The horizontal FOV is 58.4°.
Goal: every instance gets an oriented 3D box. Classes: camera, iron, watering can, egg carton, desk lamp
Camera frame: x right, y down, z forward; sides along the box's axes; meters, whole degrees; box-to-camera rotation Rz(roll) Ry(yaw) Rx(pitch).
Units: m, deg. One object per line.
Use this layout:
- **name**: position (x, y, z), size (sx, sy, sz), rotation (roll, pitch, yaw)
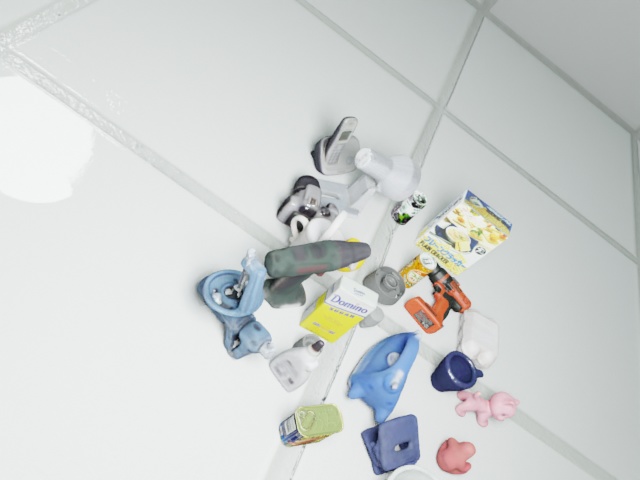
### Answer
- **camera**: position (-0.019, -0.094, 1.425), size (0.143, 0.100, 0.137), rotation (24, 48, -18)
- **iron**: position (0.169, 0.267, 1.261), size (0.118, 0.141, 0.259), rotation (41, 45, -1)
- **watering can**: position (0.013, 0.003, 1.309), size (0.173, 0.193, 0.101), rotation (26, 48, -16)
- **egg carton**: position (0.407, 0.256, 1.481), size (0.107, 0.069, 0.150), rotation (29, 47, -13)
- **desk lamp**: position (0.126, -0.149, 1.483), size (0.204, 0.213, 0.118), rotation (9, 54, -29)

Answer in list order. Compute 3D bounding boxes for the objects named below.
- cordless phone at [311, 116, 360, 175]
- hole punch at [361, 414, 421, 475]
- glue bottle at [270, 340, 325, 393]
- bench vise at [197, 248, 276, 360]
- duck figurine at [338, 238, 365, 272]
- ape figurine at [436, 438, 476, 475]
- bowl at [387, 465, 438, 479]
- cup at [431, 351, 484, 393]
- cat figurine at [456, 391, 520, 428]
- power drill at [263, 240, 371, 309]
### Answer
- **cordless phone**: position (0.071, -0.262, 1.548), size (0.148, 0.184, 0.094), rotation (-16, 68, -40)
- **hole punch**: position (0.158, 0.420, 1.177), size (0.109, 0.091, 0.101), rotation (-3, 60, -35)
- **glue bottle**: position (-0.036, 0.236, 1.122), size (0.037, 0.173, 0.078), rotation (-27, 75, -43)
- **bench vise**: position (-0.134, 0.119, 1.108), size (0.207, 0.219, 0.122), rotation (42, 45, 0)
- **duck figurine**: position (0.074, 0.029, 1.408), size (0.105, 0.086, 0.077), rotation (13, 52, -26)
- **ape figurine**: position (0.302, 0.465, 1.241), size (0.076, 0.092, 0.077), rotation (3, 57, -33)
- **bowl**: position (0.173, 0.533, 1.117), size (0.168, 0.074, 0.167), rotation (18, 50, -23)
- **cup**: position (0.318, 0.322, 1.354), size (0.118, 0.094, 0.091), rotation (14, 52, -26)
- **cat figurine**: position (0.404, 0.387, 1.349), size (0.128, 0.117, 0.067), rotation (27, 47, -15)
- **power drill**: position (-0.028, 0.067, 1.225), size (0.230, 0.208, 0.075), rotation (-2, 60, -35)
